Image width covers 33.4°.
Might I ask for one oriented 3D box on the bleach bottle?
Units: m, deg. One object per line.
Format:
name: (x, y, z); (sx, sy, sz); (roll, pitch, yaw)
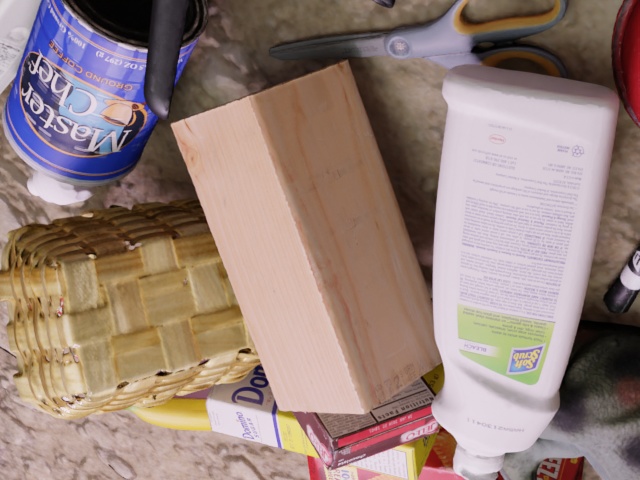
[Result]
bleach bottle: (0.106, 0.028, 0.640); (0.103, 0.068, 0.251); (12, 109, 13)

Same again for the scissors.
scissors: (0.067, -0.109, 0.667); (0.202, 0.016, 0.096); (-14, 119, 37)

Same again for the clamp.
clamp: (-0.073, -0.185, 0.620); (0.164, 0.036, 0.210); (-34, 104, -3)

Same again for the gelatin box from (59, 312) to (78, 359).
gelatin box: (-0.212, 0.063, 0.957); (0.089, 0.030, 0.073); (-24, 112, 40)

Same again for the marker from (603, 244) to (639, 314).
marker: (0.212, 0.005, 0.679); (0.020, 0.020, 0.121); (26, 135, 7)

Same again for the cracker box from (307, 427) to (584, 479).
cracker box: (0.100, 0.220, 0.884); (0.214, 0.072, 0.164); (12, 131, 19)

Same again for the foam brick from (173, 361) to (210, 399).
foam brick: (-0.102, 0.101, 0.912); (0.078, 0.051, 0.053); (-3, 125, 31)

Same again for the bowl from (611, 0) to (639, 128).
bowl: (0.231, -0.085, 0.568); (0.162, 0.055, 0.162); (16, 133, 18)

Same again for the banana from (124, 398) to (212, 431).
banana: (-0.088, 0.152, 0.942); (0.198, 0.069, 0.037); (-5, 87, 25)

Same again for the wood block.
wood block: (-0.004, 0.001, 0.695); (0.091, 0.090, 0.206); (-9, 104, 51)

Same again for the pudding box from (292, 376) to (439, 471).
pudding box: (0.023, 0.107, 0.786); (0.114, 0.090, 0.039); (-126, 29, -43)

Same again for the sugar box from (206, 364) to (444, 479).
sugar box: (0.007, 0.125, 0.842); (0.176, 0.093, 0.048); (11, 131, 21)

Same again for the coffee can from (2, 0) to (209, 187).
coffee can: (-0.147, -0.118, 0.717); (0.103, 0.102, 0.140); (35, 135, -2)
